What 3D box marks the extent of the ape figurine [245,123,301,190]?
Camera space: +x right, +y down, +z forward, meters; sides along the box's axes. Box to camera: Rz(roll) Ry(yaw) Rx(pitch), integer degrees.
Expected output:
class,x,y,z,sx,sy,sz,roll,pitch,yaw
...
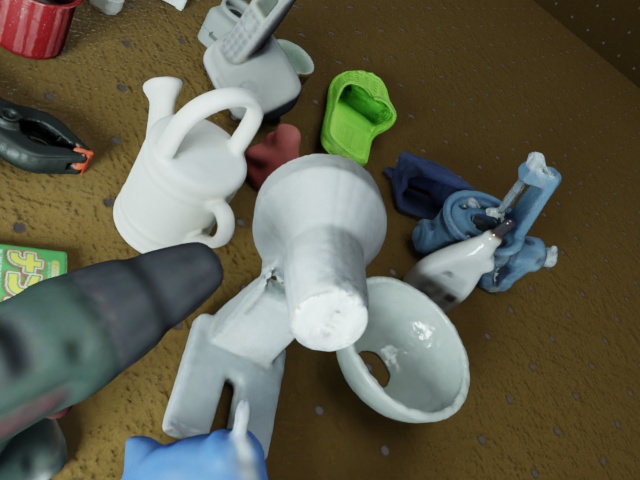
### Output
class,x,y,z,sx,sy,sz,roll,pitch,yaw
ape figurine,-0.052,-0.107,0.714,0.078,0.092,0.076,9,50,-33

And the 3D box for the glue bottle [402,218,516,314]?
class,x,y,z,sx,sy,sz,roll,pitch,yaw
glue bottle,0.181,0.028,0.719,0.078,0.173,0.037,30,41,-14

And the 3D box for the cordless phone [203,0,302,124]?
class,x,y,z,sx,sy,sz,roll,pitch,yaw
cordless phone,-0.068,-0.256,0.761,0.094,0.184,0.147,-12,63,-44

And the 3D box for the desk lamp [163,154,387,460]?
class,x,y,z,sx,sy,sz,roll,pitch,yaw
desk lamp,-0.027,0.054,0.496,0.118,0.213,0.203,26,42,-18

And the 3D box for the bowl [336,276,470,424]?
class,x,y,z,sx,sy,sz,roll,pitch,yaw
bowl,0.077,0.128,0.624,0.168,0.074,0.167,22,44,-23

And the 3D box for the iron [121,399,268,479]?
class,x,y,z,sx,sy,sz,roll,pitch,yaw
iron,-0.059,0.238,0.364,0.119,0.141,0.258,8,50,-34

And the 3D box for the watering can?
class,x,y,z,sx,sy,sz,roll,pitch,yaw
watering can,-0.126,-0.079,0.549,0.173,0.193,0.101,44,40,3

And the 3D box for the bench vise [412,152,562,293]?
class,x,y,z,sx,sy,sz,roll,pitch,yaw
bench vise,0.266,-0.030,0.803,0.208,0.219,0.121,7,51,-35

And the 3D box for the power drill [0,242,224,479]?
class,x,y,z,sx,sy,sz,roll,pitch,yaw
power drill,-0.181,0.094,0.341,0.075,0.208,0.230,51,41,11

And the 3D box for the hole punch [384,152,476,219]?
class,x,y,z,sx,sy,sz,roll,pitch,yaw
hole punch,0.169,-0.093,0.881,0.109,0.091,0.101,16,46,-28
